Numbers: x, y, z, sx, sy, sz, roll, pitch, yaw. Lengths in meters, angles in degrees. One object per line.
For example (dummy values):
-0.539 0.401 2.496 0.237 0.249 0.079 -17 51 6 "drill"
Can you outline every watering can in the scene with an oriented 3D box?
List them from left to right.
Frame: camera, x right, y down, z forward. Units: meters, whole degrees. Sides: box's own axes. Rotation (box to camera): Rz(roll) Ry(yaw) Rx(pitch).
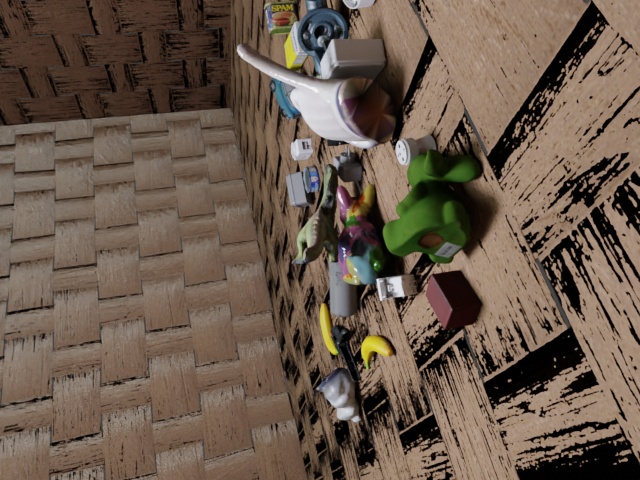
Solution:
0.010 -0.276 1.011 0.344 0.105 0.225 32 -10 -35 "watering can"

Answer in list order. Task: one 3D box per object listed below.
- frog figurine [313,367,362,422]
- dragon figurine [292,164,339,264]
0.075 0.463 1.522 0.160 0.123 0.136 44 0 9 "frog figurine"
0.004 -0.061 1.214 0.122 0.244 0.409 4 -4 3 "dragon figurine"
